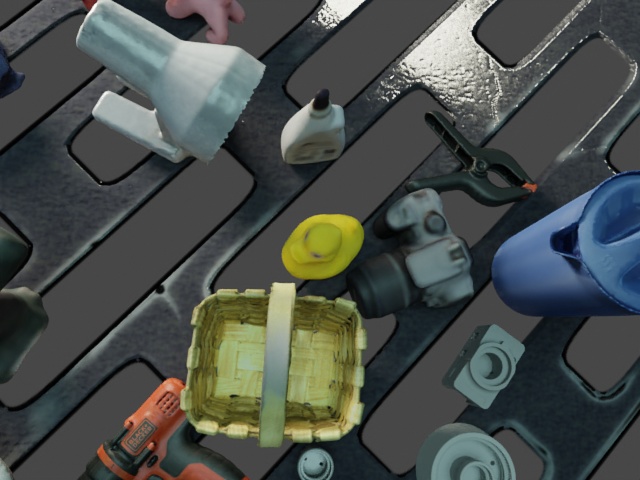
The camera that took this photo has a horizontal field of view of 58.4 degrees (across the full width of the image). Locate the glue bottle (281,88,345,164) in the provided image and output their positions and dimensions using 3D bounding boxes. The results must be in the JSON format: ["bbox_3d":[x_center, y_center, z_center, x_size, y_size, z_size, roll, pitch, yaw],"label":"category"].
[{"bbox_3d":[-0.004,-0.131,0.655,0.078,0.173,0.037,-6,80,-7],"label":"glue bottle"}]

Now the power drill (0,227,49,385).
[{"bbox_3d":[-0.356,0.095,0.556,0.075,0.208,0.230,29,78,0],"label":"power drill"}]

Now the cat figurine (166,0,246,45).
[{"bbox_3d":[-0.157,-0.317,0.700,0.128,0.117,0.067,30,78,0],"label":"cat figurine"}]

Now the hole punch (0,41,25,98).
[{"bbox_3d":[-0.423,-0.213,0.665,0.109,0.091,0.101,-28,83,-10],"label":"hole punch"}]

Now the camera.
[{"bbox_3d":[0.098,0.025,0.674,0.137,0.100,0.143,-22,82,-10],"label":"camera"}]

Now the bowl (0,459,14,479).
[{"bbox_3d":[-0.383,0.284,0.586,0.167,0.074,0.167,1,79,-6],"label":"bowl"}]

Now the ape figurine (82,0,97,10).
[{"bbox_3d":[-0.282,-0.342,0.704,0.078,0.092,0.076,-7,80,-7],"label":"ape figurine"}]

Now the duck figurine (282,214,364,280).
[{"bbox_3d":[0.006,0.002,0.676,0.104,0.086,0.077,-26,83,-10],"label":"duck figurine"}]

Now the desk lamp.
[{"bbox_3d":[-0.164,-0.159,0.622,0.203,0.213,0.118,27,78,-1],"label":"desk lamp"}]
